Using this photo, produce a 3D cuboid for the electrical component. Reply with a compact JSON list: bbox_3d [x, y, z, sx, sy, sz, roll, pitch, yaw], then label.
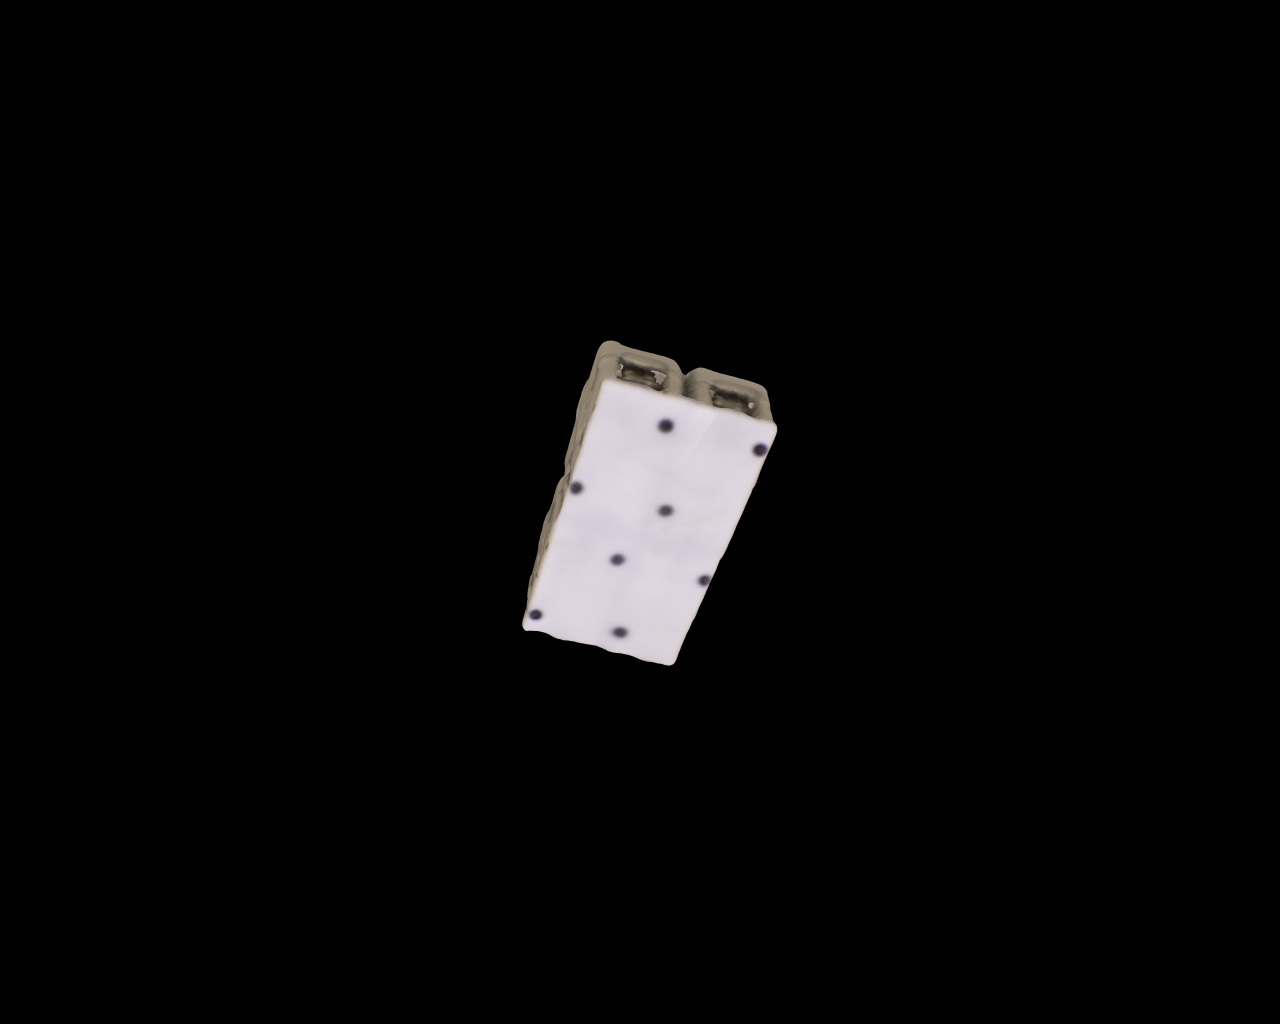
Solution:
[{"bbox_3d":[0.001,-0.003,0.650,0.105,0.186,0.060,15,32,-9],"label":"electrical component"}]
